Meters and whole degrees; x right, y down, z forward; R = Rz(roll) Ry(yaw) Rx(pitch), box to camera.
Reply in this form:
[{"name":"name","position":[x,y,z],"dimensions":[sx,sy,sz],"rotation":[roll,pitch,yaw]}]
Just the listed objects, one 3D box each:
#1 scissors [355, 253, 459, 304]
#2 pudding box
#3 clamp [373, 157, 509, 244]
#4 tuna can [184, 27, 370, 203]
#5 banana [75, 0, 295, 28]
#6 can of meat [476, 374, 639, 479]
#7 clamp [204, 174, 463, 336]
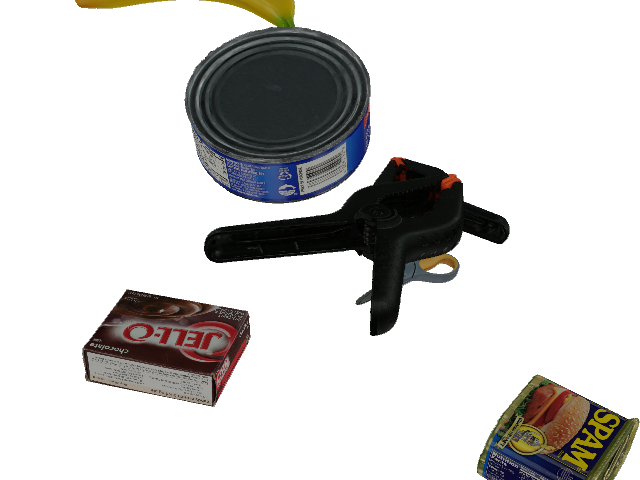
[{"name":"scissors","position":[0.085,0.032,1.267],"dimensions":[0.201,0.016,0.096],"rotation":[-10,40,-43]},{"name":"pudding box","position":[-0.124,0.086,0.869],"dimensions":[0.113,0.039,0.090],"rotation":[8,30,12]},{"name":"clamp","position":[0.103,-0.032,0.986],"dimensions":[0.120,0.039,0.171],"rotation":[-3,33,-1]},{"name":"tuna can","position":[-0.019,-0.059,0.502],"dimensions":[0.086,0.086,0.034],"rotation":[0,-37,5]},{"name":"banana","position":[-0.101,-0.204,0.863],"dimensions":[0.198,0.069,0.037],"rotation":[12,-41,16]},{"name":"can of meat","position":[0.178,0.156,0.800],"dimensions":[0.084,0.057,0.101],"rotation":[26,41,26]},{"name":"clamp","position":[0.030,-0.006,0.782],"dimensions":[0.165,0.036,0.209],"rotation":[19,33,30]}]
